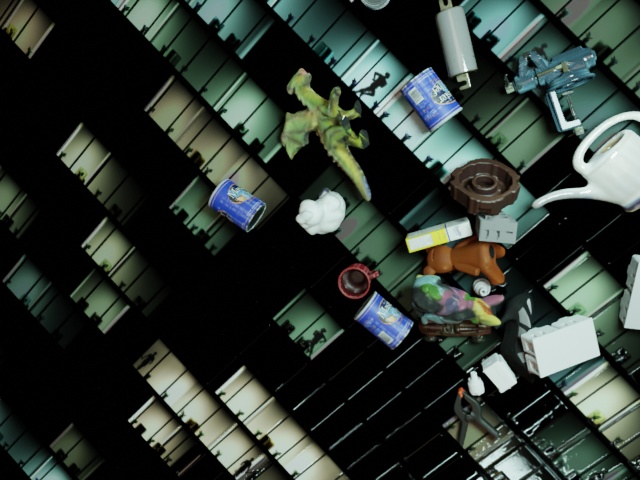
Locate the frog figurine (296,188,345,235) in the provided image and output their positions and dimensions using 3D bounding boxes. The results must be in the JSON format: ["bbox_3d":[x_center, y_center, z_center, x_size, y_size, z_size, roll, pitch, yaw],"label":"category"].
[{"bbox_3d":[0.004,-0.073,1.455,0.136,0.161,0.123,-41,91,15],"label":"frog figurine"}]

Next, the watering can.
[{"bbox_3d":[0.730,-0.156,1.307,0.225,0.105,0.344,42,104,3],"label":"watering can"}]

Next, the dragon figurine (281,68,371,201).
[{"bbox_3d":[0.001,-0.295,1.474,0.242,0.123,0.409,-8,95,31],"label":"dragon figurine"}]
